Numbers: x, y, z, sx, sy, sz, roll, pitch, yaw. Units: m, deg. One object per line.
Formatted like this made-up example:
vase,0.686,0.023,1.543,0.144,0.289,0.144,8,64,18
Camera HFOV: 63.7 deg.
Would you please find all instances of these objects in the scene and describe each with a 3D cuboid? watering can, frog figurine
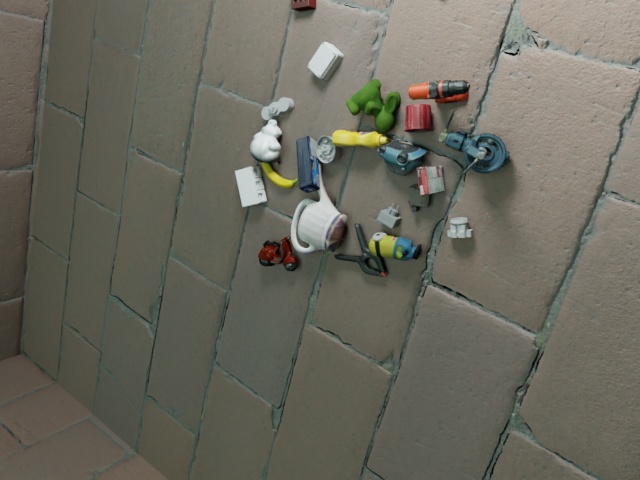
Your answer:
watering can,0.006,-0.096,1.916,0.226,0.104,0.345,25,102,30
frog figurine,-0.203,-0.383,1.996,0.140,0.123,0.156,45,132,40
